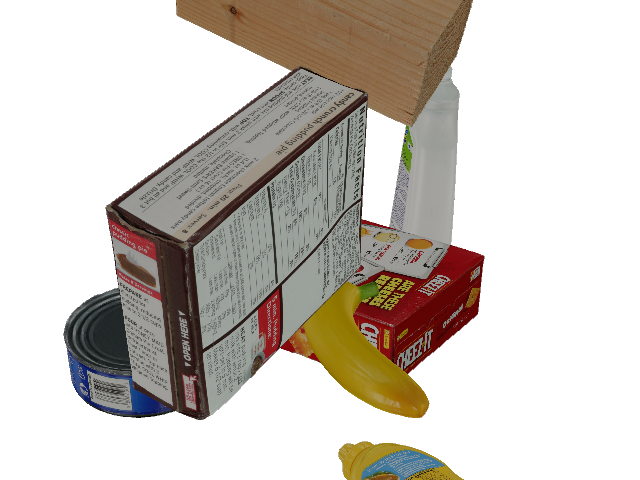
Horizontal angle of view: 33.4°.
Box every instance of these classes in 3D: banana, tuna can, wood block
[{"bbox_3d":[0.025,0.071,0.782,0.069,0.037,0.198,-8,25,-5],"label":"banana"},{"bbox_3d":[-0.100,0.061,0.603,0.086,0.034,0.086,0,31,0],"label":"tuna can"},{"bbox_3d":[0.002,-0.183,0.801,0.206,0.090,0.091,27,-30,10],"label":"wood block"}]

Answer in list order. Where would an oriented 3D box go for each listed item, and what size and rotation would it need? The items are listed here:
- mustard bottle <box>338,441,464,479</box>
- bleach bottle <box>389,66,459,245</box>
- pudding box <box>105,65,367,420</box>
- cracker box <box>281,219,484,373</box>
[{"bbox_3d":[0.080,0.226,0.939,0.096,0.058,0.192,-19,28,-32],"label":"mustard bottle"},{"bbox_3d":[0.118,-0.075,1.180,0.068,0.251,0.102,0,25,-10],"label":"bleach bottle"},{"bbox_3d":[-0.026,0.000,0.403,0.039,0.090,0.113,22,45,25],"label":"pudding box"},{"bbox_3d":[0.017,0.044,0.982,0.214,0.072,0.163,18,31,31],"label":"cracker box"}]
